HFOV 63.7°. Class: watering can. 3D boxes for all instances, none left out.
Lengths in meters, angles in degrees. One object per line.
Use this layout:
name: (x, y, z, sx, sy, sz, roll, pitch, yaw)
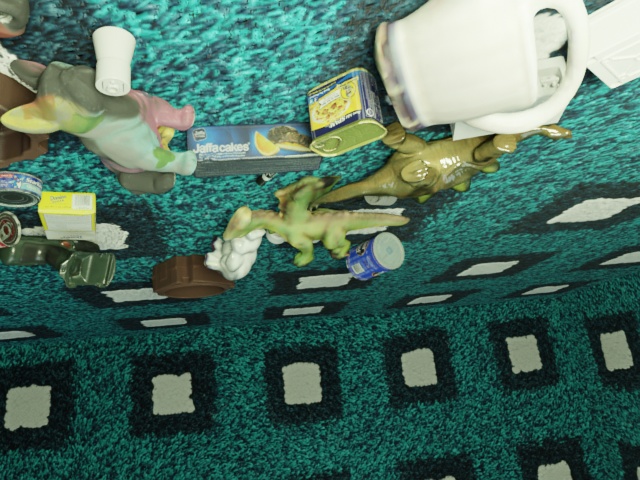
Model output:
watering can: (0.161, -0.223, 0.546, 0.223, 0.106, 0.341, -9, 147, 23)

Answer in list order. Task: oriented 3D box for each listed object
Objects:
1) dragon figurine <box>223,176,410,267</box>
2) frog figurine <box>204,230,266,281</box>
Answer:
dragon figurine: (0.003, -0.054, 1.071, 0.411, 0.124, 0.238, -14, 155, -6)
frog figurine: (-0.179, 0.020, 1.207, 0.158, 0.122, 0.139, -24, -170, 24)
